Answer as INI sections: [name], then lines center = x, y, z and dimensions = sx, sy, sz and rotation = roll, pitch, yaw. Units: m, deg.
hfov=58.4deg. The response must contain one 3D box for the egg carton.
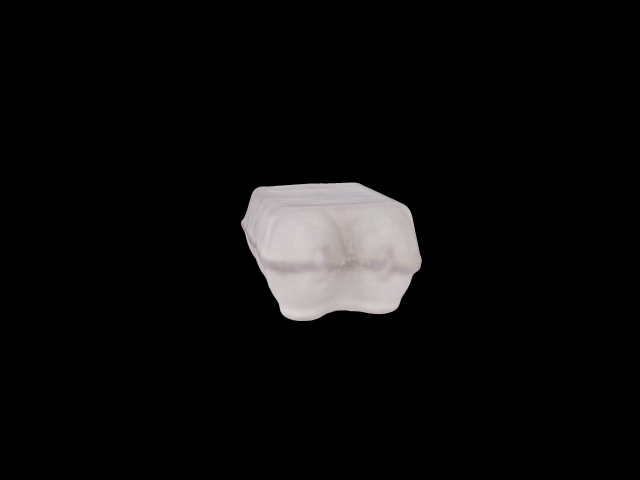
[egg carton]
center = 0.004, 0.001, 0.400
dimensions = 0.107, 0.069, 0.150
rotation = -4, 14, -15
